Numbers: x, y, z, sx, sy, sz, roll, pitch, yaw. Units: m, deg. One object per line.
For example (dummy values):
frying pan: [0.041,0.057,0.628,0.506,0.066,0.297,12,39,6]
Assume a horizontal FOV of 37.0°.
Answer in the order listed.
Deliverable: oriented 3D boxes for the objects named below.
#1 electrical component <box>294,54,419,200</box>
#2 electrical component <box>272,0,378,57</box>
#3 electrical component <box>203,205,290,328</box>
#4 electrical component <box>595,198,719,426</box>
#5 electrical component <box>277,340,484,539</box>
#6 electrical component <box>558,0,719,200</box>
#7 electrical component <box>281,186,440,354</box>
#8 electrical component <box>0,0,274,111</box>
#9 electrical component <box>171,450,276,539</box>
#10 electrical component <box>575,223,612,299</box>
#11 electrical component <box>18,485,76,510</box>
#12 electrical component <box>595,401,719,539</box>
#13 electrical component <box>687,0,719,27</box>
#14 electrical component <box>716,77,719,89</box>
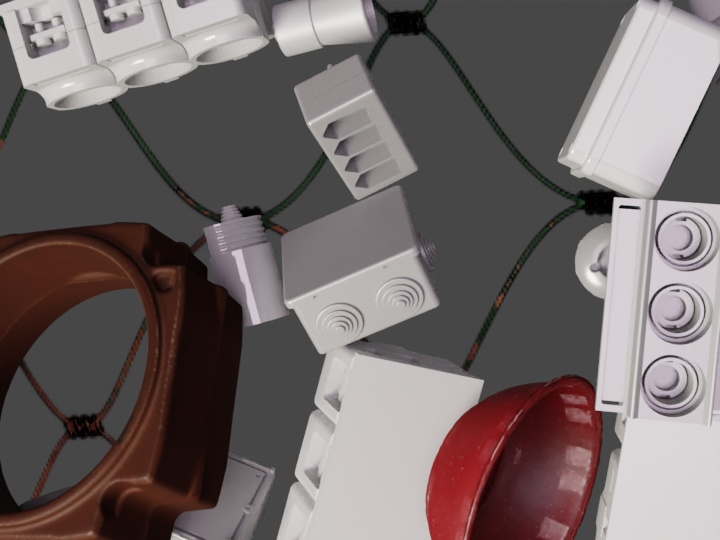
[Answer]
electrical component: [-0.006,-0.104,0.700,0.047,0.083,0.075,-26,51,8]
electrical component: [-0.025,-0.165,0.712,0.065,0.044,0.044,-12,91,12]
electrical component: [-0.078,-0.004,0.724,0.043,0.043,0.081,-15,91,8]
electrical component: [0.180,0.022,0.619,0.079,0.063,0.121,5,95,7]
electrical component: [0.010,0.127,0.701,0.089,0.062,0.150,13,95,-20]
electrical component: [0.174,-0.105,0.670,0.057,0.078,0.113,25,95,3]
electrical component: [0.000,0.000,0.689,0.100,0.099,0.048,-23,120,8]
electrical component: [-0.140,-0.157,0.702,0.150,0.089,0.061,-16,91,8]
electrical component: [-0.100,0.163,0.718,0.062,0.096,0.061,21,126,6]
electrical component: [0.160,-0.006,0.685,0.048,0.062,0.048,0,93,8]
electrical component: [-0.194,0.200,0.740,0.108,0.060,0.108,0,93,7]
electrical component: [0.216,0.123,0.685,0.105,0.060,0.186,10,94,7]
electrical component: [0.218,-0.189,0.680,0.044,0.044,0.065,-30,84,8]
electrical component: [0.285,-0.117,0.656,0.113,0.078,0.057,30,93,5]
